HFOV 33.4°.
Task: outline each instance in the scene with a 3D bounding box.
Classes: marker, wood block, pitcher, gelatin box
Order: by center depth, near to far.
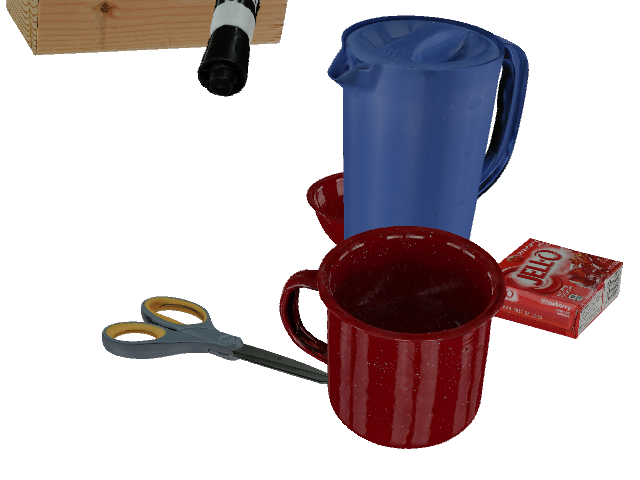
[{"bbox_3d":[-0.033,-0.102,0.438,0.020,0.121,0.020,3,-42,2],"label":"marker"},{"bbox_3d":[0.162,0.032,0.751,0.073,0.030,0.089,16,27,30],"label":"gelatin box"},{"bbox_3d":[-0.135,-0.211,0.850,0.205,0.091,0.090,-8,40,-28],"label":"wood block"},{"bbox_3d":[0.089,-0.065,0.927,0.149,0.243,0.144,10,31,14],"label":"pitcher"}]

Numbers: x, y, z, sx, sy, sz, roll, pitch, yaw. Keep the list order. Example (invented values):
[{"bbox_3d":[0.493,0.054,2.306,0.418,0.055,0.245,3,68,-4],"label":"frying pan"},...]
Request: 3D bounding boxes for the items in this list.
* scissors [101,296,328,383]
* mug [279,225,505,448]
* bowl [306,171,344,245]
[{"bbox_3d":[-0.088,0.082,0.790,0.096,0.016,0.202,-18,26,-34],"label":"scissors"},{"bbox_3d":[0.033,0.049,0.550,0.117,0.081,0.093,12,37,17],"label":"mug"},{"bbox_3d":[0.064,-0.022,1.136,0.162,0.055,0.162,3,25,-1],"label":"bowl"}]
